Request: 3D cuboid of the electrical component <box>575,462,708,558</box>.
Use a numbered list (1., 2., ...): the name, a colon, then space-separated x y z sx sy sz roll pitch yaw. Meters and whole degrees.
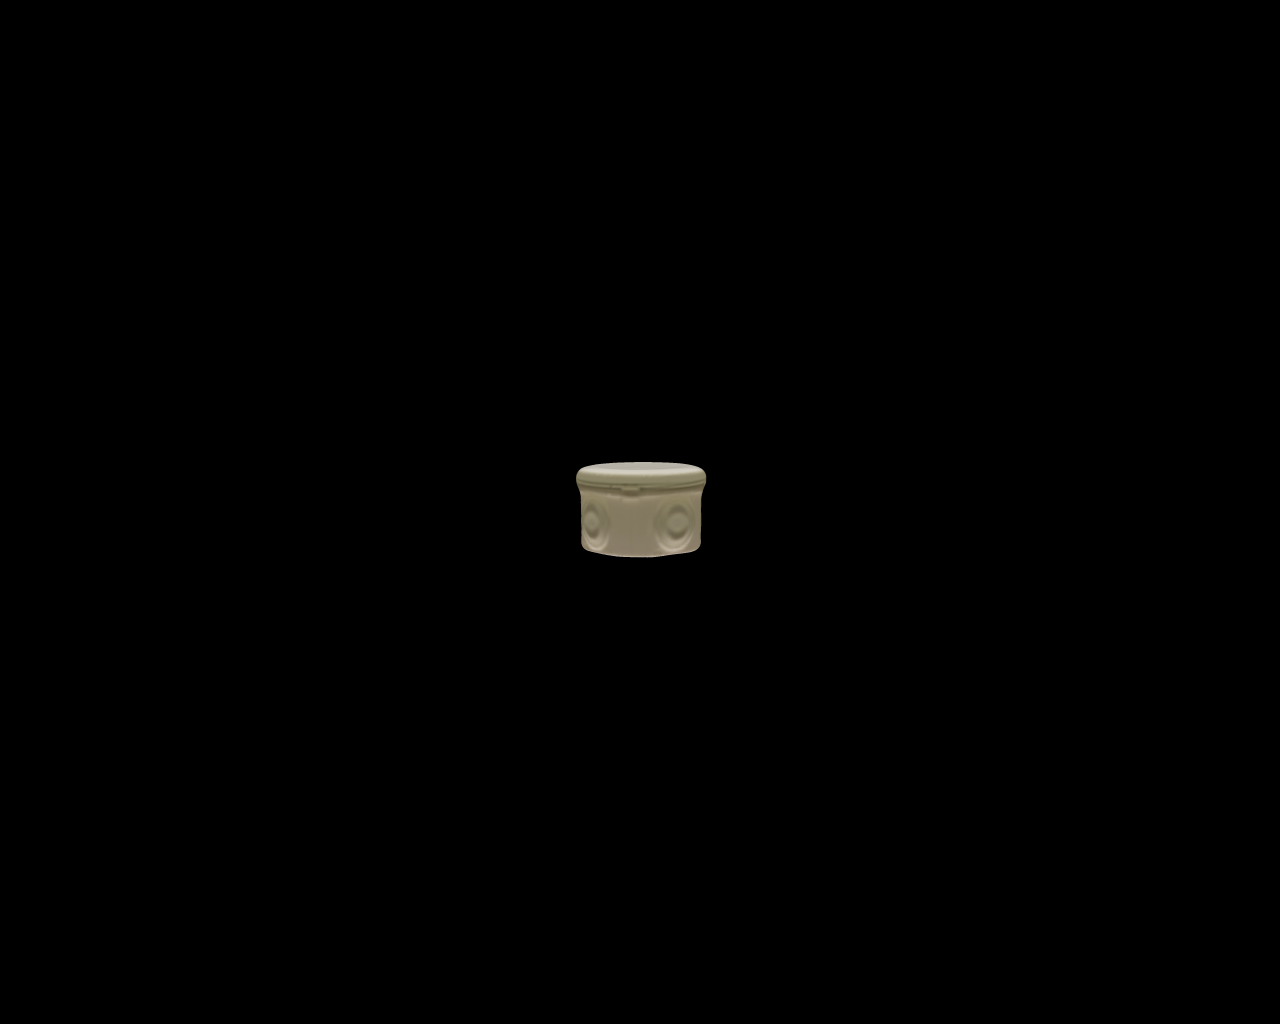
1. electrical component: 0.001 -0.003 0.650 0.080 0.051 0.080 0 7 0
